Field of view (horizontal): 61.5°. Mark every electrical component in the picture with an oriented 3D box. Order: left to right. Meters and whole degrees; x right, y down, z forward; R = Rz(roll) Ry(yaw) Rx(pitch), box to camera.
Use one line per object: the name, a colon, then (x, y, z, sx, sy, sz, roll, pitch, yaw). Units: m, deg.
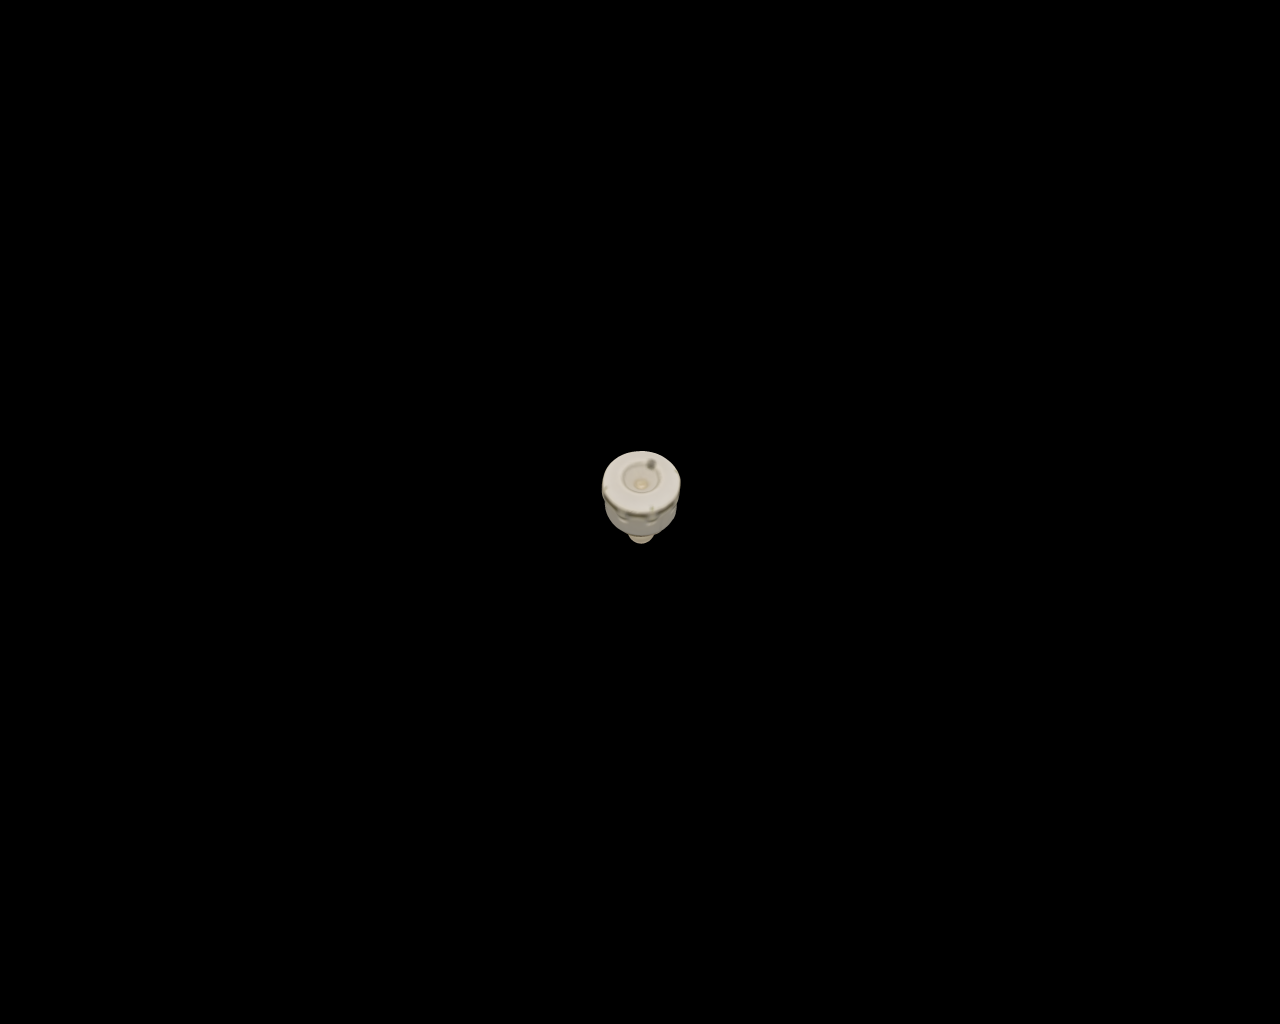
electrical component: (0.001, -0.003, 0.650, 0.048, 0.048, 0.062, 0, -36, 0)
